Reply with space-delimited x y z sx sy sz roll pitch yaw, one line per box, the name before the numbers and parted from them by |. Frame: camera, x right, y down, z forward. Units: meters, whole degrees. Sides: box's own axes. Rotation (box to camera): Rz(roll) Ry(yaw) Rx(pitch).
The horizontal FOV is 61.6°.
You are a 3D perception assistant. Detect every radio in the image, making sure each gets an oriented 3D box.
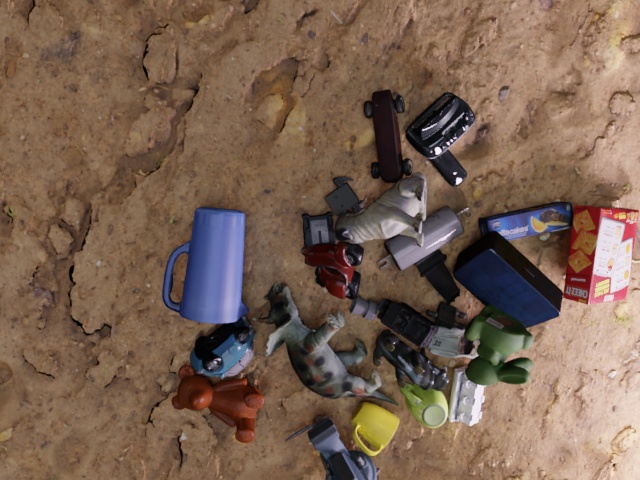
radio | 0.422 0.098 1.216 0.229 0.073 0.131 42 135 -7

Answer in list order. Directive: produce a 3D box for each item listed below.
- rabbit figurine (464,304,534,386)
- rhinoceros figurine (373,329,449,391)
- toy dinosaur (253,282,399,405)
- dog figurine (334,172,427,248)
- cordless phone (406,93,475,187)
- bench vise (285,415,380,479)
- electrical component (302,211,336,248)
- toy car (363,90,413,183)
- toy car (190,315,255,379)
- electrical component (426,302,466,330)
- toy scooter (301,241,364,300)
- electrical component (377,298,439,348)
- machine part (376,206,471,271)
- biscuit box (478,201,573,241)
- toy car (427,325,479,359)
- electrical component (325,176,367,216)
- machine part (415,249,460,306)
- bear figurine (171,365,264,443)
rabbit figurine | 0.392 0.252 1.191 0.159 0.121 0.170 24 116 20
rhinoceros figurine | 0.209 0.286 1.244 0.190 0.112 0.073 35 111 4
toy dinosaur | 0.006 0.280 1.225 0.192 0.131 0.404 -30 103 13
dog figurine | 0.130 -0.069 1.159 0.191 0.121 0.172 4 57 16
cordless phone | 0.297 -0.219 1.201 0.146 0.089 0.184 -43 110 1
bench vise | 0.053 0.522 1.244 0.129 0.224 0.240 -40 132 -14
electrical component | -0.002 -0.004 1.214 0.075 0.048 0.119 -3 96 -4
toy car | 0.151 -0.226 1.186 0.089 0.053 0.202 -5 98 29
toy car | -0.207 0.250 1.215 0.162 0.109 0.102 -39 122 -10
electrical component | 0.295 0.174 1.254 0.094 0.063 0.021 21 132 4
toy scooter | 0.025 0.061 1.185 0.135 0.075 0.183 10 141 9
electrical component | 0.194 0.182 1.210 0.134 0.115 0.058 33 93 21
machine part | 0.234 -0.004 1.216 0.243 0.079 0.079 -31 99 2
biscuit box | 0.473 -0.040 1.236 0.203 0.063 0.059 -12 98 -3
toy car | 0.351 0.243 1.269 0.202 0.056 0.073 8 97 -5
electrical component | 0.057 -0.094 1.208 0.078 0.045 0.102 -39 98 15
machine part | 0.280 0.084 1.252 0.084 0.039 0.138 -33 97 -6
bear figurine | -0.234 0.361 1.210 0.196 0.132 0.120 18 92 -12
